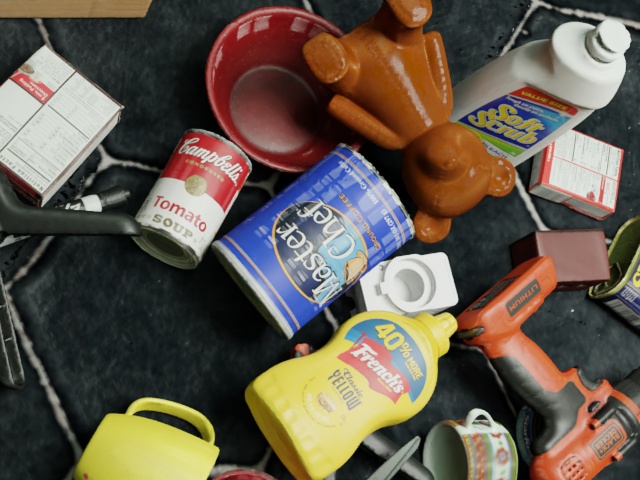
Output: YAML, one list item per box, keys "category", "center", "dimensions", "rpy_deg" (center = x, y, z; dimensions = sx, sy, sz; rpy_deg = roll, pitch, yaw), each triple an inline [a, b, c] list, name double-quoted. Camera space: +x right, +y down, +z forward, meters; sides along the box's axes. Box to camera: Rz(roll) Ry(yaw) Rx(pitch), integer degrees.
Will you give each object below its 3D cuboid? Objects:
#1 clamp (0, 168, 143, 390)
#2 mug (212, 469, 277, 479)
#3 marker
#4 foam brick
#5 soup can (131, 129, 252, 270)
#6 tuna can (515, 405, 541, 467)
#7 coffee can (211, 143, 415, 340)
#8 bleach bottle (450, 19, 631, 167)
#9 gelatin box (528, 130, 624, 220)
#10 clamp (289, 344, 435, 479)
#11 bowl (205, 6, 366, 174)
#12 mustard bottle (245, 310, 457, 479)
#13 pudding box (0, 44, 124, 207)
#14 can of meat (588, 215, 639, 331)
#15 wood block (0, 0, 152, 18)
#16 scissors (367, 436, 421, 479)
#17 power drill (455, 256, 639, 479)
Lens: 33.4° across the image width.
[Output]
- category: "clamp"
  center: [-0.266, 0.006, 0.840]
  dimensions: [0.210, 0.036, 0.164]
  rpy_deg: [31, 88, 8]
- category: "mug"
  center: [-0.065, 0.234, 0.816]
  dimensions: [0.093, 0.081, 0.117]
  rpy_deg: [30, 79, 2]
- category: "marker"
  center: [-0.216, -0.021, 0.894]
  dimensions: [0.121, 0.020, 0.020]
  rpy_deg: [-21, 82, -24]
- category: "foam brick"
  center: [0.231, 0.021, 1.029]
  dimensions: [0.078, 0.053, 0.051]
  rpy_deg: [-2, 75, -20]
- category: "soup can"
  center: [-0.111, -0.034, 0.911]
  dimensions: [0.068, 0.069, 0.102]
  rpy_deg: [31, 67, -9]
- category: "tuna can"
  center: [0.225, 0.180, 0.989]
  dimensions: [0.086, 0.034, 0.086]
  rpy_deg: [6, 73, -19]
- category: "coffee can"
  center: [-0.006, 0.001, 0.899]
  dimensions: [0.140, 0.103, 0.103]
  rpy_deg: [-39, 90, -9]
- category: "bleach bottle"
  center: [0.181, -0.130, 0.945]
  dimensions: [0.102, 0.251, 0.068]
  rpy_deg: [34, 66, -8]
- category: "gelatin box"
  center: [0.259, -0.069, 1.079]
  dimensions: [0.089, 0.030, 0.073]
  rpy_deg: [20, 67, -14]
- category: "clamp"
  center: [0.026, 0.166, 0.917]
  dimensions: [0.120, 0.039, 0.171]
  rpy_deg: [-13, 83, -23]
- category: "bowl"
  center: [-0.033, -0.129, 0.973]
  dimensions: [0.162, 0.055, 0.162]
  rpy_deg: [6, 72, -19]
- category: "mustard bottle"
  center: [0.039, 0.113, 0.885]
  dimensions: [0.191, 0.058, 0.096]
  rpy_deg: [-30, 78, -26]
- category: "pudding box"
  center: [-0.235, -0.097, 0.899]
  dimensions: [0.090, 0.039, 0.113]
  rpy_deg: [40, 67, -6]
- category: "can of meat"
  center: [0.328, 0.039, 1.058]
  dimensions: [0.084, 0.058, 0.102]
  rpy_deg: [37, 66, -10]
- category: "wood block"
  center: [-0.248, -0.248, 0.910]
  dimensions: [0.205, 0.091, 0.090]
  rpy_deg: [-4, 76, -22]
- category: "scissors"
  center: [0.018, 0.252, 0.870]
  dimensions: [0.201, 0.016, 0.096]
  rpy_deg: [-29, 87, -8]
- category: "power drill"
  center: [0.222, 0.110, 0.952]
  dimensions: [0.184, 0.057, 0.187]
  rpy_deg: [-36, 91, -24]
